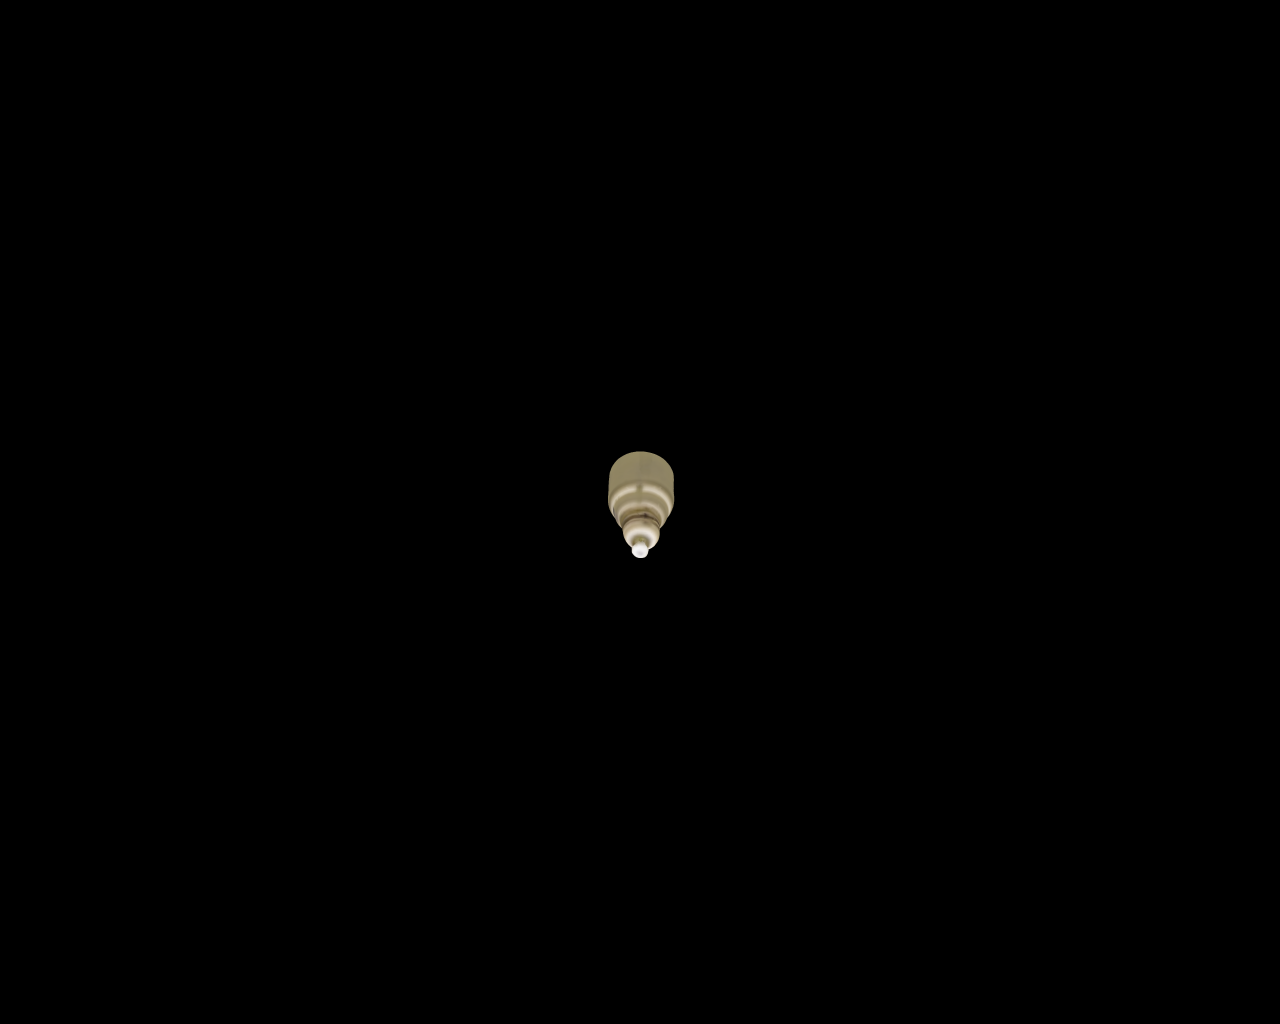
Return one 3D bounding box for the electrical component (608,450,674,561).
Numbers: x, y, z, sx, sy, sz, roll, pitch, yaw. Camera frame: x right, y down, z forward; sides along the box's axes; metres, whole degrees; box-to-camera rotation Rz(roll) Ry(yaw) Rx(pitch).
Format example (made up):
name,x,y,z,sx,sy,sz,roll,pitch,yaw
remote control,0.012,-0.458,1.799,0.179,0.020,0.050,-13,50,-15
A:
name,x,y,z,sx,sy,sz,roll,pitch,yaw
electrical component,0.001,-0.003,0.650,0.040,0.040,0.078,0,43,0
